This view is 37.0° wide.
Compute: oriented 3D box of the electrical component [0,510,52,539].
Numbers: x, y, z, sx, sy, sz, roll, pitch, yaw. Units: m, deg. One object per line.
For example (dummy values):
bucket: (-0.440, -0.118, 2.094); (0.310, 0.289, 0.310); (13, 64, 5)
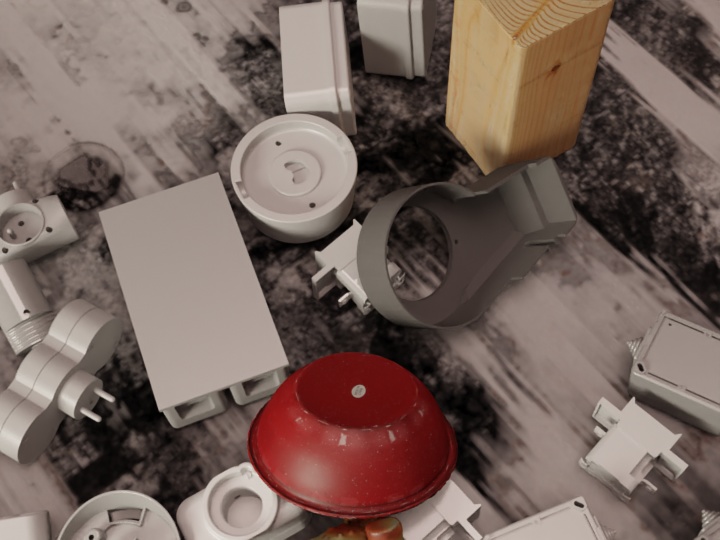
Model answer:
electrical component: (-0.279, 0.216, 0.801); (0.095, 0.054, 0.059); (-7, 82, -13)

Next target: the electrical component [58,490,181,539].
electrical component: (-0.177, 0.219, 0.800); (0.099, 0.064, 0.099); (-1, 64, 2)

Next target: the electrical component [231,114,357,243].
electrical component: (-0.055, -0.075, 0.939); (0.108, 0.060, 0.108); (-1, 64, 2)

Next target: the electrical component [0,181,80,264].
electrical component: (-0.298, -0.044, 0.943); (0.077, 0.044, 0.079); (-27, 66, -10)

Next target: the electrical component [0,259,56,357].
electrical component: (-0.282, 0.036, 0.902); (0.043, 0.043, 0.081); (-29, 84, -11)

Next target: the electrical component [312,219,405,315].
electrical component: (0.000, 0.000, 0.912); (0.081, 0.042, 0.064); (-41, 73, -15)

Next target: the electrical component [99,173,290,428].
electrical component: (-0.136, 0.025, 0.894); (0.105, 0.060, 0.186); (-19, 65, -7)

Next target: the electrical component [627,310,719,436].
electrical component: (0.257, 0.081, 0.856); (0.096, 0.061, 0.061); (24, 68, 21)

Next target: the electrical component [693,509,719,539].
electrical component: (0.284, 0.217, 0.789); (0.062, 0.061, 0.096); (-32, 61, -14)

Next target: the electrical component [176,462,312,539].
electrical component: (-0.087, 0.184, 0.817); (0.095, 0.059, 0.053); (-28, 67, -11)

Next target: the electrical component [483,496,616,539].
electrical component: (0.144, 0.213, 0.793); (0.096, 0.061, 0.061); (-20, 65, -7)

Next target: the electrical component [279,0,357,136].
electrical component: (-0.038, -0.180, 0.980); (0.057, 0.078, 0.113); (-6, 64, 3)

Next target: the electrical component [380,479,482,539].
electrical component: (0.054, 0.187, 0.820); (0.064, 0.042, 0.081); (-39, 68, -14)

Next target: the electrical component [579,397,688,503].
electrical component: (0.209, 0.141, 0.836); (0.081, 0.042, 0.064); (40, 74, 19)

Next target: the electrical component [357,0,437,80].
electrical component: (0.036, -0.237, 0.985); (0.057, 0.113, 0.078); (8, 65, 9)

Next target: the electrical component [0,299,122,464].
electrical component: (-0.234, 0.096, 0.868); (0.074, 0.052, 0.138); (27, 68, 14)
